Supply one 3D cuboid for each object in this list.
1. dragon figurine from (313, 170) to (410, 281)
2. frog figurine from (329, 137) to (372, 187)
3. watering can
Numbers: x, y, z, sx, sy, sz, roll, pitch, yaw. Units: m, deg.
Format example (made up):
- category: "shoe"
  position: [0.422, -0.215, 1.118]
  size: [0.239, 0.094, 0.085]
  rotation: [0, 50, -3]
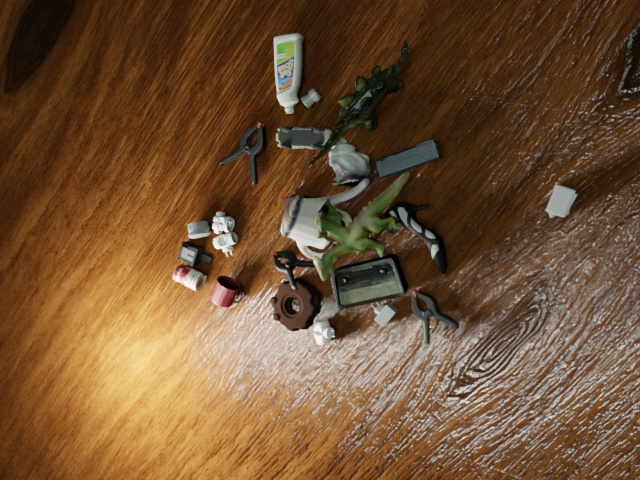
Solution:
- category: "dragon figurine"
  position: [0.101, -0.055, 1.573]
  size: [0.124, 0.242, 0.405]
  rotation: [45, 117, 55]
- category: "frog figurine"
  position: [0.094, -0.255, 1.643]
  size: [0.137, 0.122, 0.160]
  rotation: [-3, 83, -13]
- category: "watering can"
  position: [0.005, -0.083, 1.649]
  size: [0.224, 0.106, 0.341]
  rotation: [19, 120, -10]
